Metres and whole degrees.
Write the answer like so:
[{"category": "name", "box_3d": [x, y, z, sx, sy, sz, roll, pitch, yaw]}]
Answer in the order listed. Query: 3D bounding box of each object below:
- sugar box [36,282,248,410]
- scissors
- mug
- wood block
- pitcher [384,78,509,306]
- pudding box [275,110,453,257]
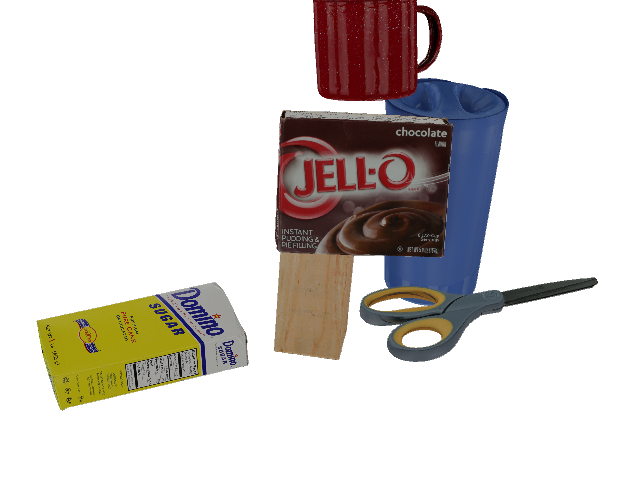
[{"category": "sugar box", "box_3d": [-0.164, 0.093, 0.981, 0.176, 0.048, 0.093, -14, 35, -16]}, {"category": "scissors", "box_3d": [0.133, 0.061, 0.860, 0.201, 0.016, 0.096, -2, 34, 1]}, {"category": "mug", "box_3d": [0.047, -0.159, 0.863, 0.117, 0.081, 0.093, -11, 18, -28]}, {"category": "wood block", "box_3d": [-0.005, 0.039, 1.390, 0.090, 0.206, 0.090, 7, 23, 5]}, {"category": "pitcher", "box_3d": [0.127, -0.048, 1.192, 0.149, 0.243, 0.145, -7, 28, -17]}, {"category": "pudding box", "box_3d": [0.028, -0.038, 0.702, 0.113, 0.090, 0.039, 1, 18, -3]}]
